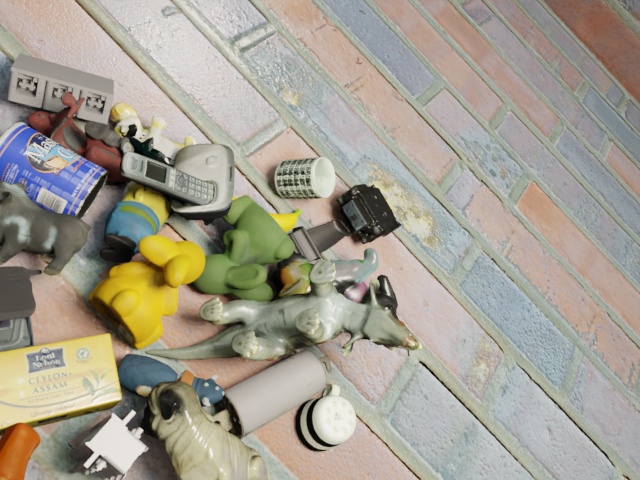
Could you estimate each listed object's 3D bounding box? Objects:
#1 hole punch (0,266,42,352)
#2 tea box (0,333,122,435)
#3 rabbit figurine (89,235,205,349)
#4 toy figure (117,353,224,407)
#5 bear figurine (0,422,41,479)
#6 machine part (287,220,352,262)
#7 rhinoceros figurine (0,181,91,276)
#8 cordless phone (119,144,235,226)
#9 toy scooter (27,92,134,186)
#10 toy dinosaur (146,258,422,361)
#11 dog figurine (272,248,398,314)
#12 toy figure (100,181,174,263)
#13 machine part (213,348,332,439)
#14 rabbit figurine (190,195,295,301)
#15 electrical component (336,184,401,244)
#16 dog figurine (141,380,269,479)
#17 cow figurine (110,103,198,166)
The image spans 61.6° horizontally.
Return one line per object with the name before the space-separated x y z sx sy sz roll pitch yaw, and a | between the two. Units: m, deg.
hole punch | -0.442 0.097 0.713 0.142 0.092 0.116 -6 37 -31
tea box | -0.361 0.191 0.710 0.169 0.068 0.098 -8 70 -34
rabbit figurine | -0.243 0.054 0.798 0.122 0.162 0.173 44 56 10
toy figure | -0.217 0.209 0.783 0.154 0.057 0.064 21 56 -5
bear figurine | -0.338 0.335 0.629 0.195 0.120 0.132 54 1 -28
machine part | -0.002 -0.003 1.059 0.139 0.039 0.084 -23 73 -37
rhinoceros figurine | -0.424 -0.024 0.749 0.190 0.112 0.073 21 20 -14
cordless phone | -0.231 -0.114 0.866 0.184 0.089 0.147 24 48 -36
toy scooter | -0.372 -0.166 0.858 0.184 0.135 0.075 29 51 -17
toy dinosaur | -0.050 0.137 0.848 0.192 0.405 0.131 50 31 -57
dog figurine | 0.014 0.104 0.969 0.219 0.108 0.191 -14 75 -32
toy figure | -0.290 -0.037 0.866 0.089 0.082 0.180 44 32 -30
machine part | -0.074 0.241 0.853 0.243 0.079 0.079 -20 77 -37
rabbit figurine | -0.134 0.039 0.908 0.170 0.121 0.159 -39 60 -15
electrical component | 0.098 -0.055 1.112 0.115 0.058 0.134 57 31 9
dog figurine | -0.148 0.274 0.734 0.172 0.121 0.190 13 61 -73
cow figurine | -0.304 -0.166 0.947 0.167 0.068 0.098 30 59 -13
